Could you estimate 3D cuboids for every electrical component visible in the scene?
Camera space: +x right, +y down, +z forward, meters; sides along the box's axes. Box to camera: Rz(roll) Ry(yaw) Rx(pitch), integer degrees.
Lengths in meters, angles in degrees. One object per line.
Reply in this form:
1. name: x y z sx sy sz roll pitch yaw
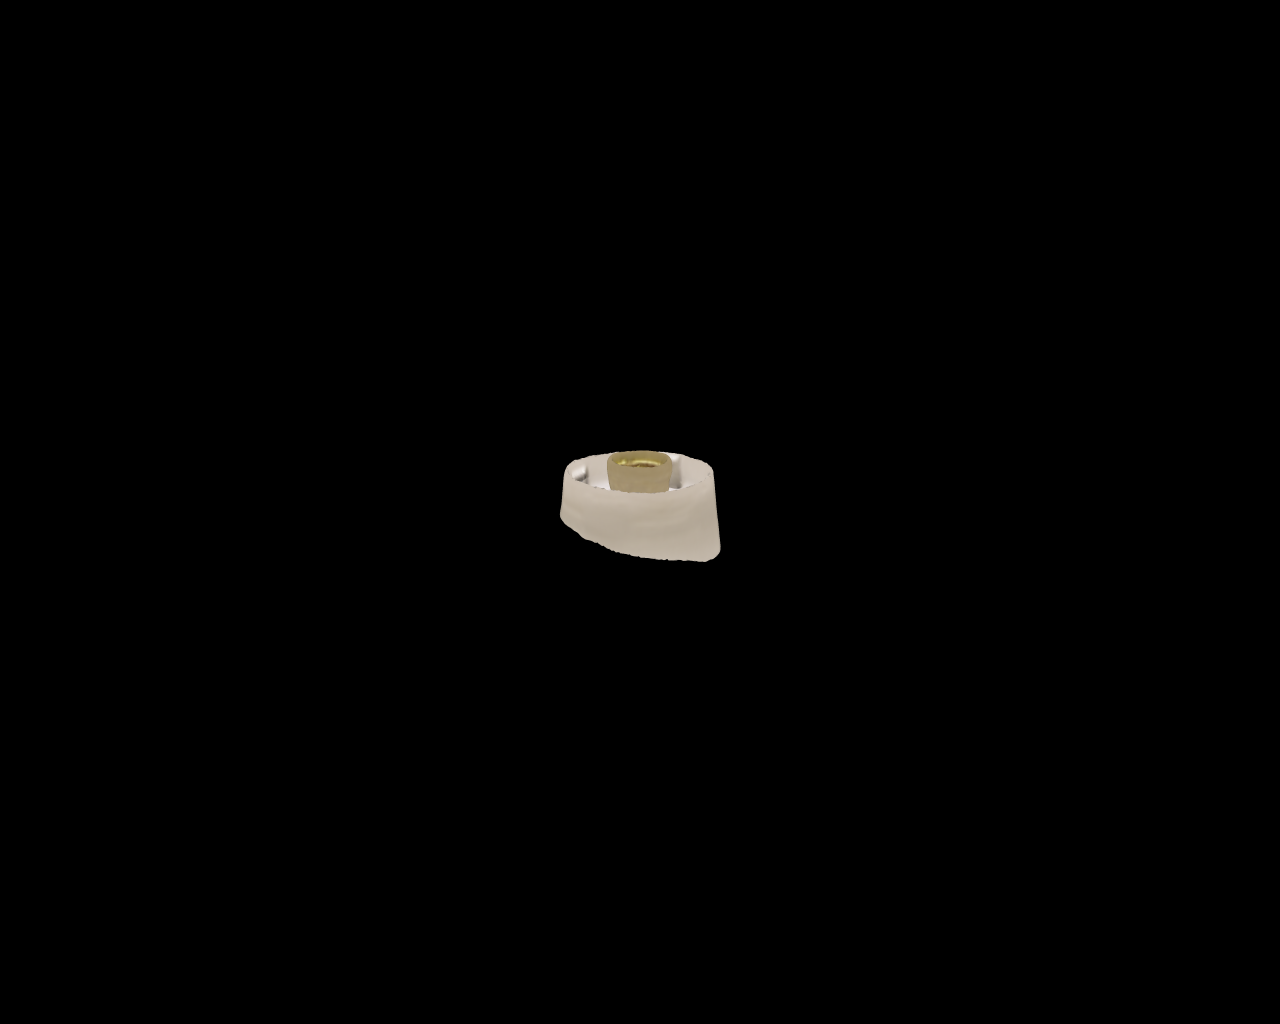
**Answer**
1. electrical component: 0.001 -0.003 0.650 0.099 0.064 0.099 0 18 0
